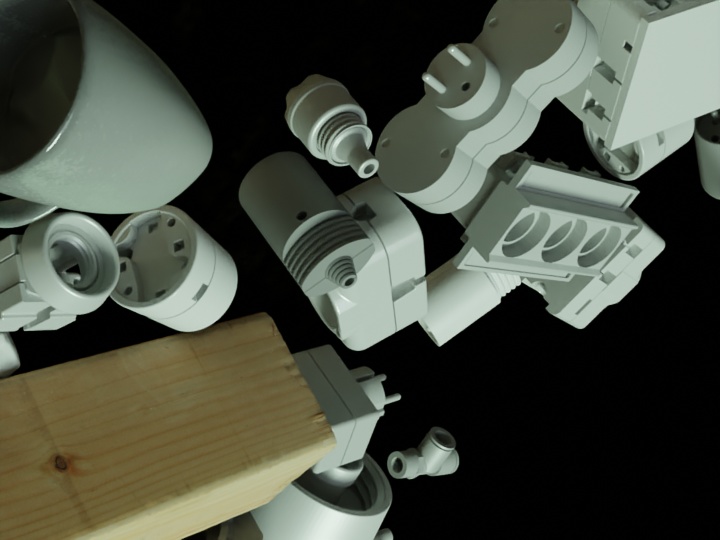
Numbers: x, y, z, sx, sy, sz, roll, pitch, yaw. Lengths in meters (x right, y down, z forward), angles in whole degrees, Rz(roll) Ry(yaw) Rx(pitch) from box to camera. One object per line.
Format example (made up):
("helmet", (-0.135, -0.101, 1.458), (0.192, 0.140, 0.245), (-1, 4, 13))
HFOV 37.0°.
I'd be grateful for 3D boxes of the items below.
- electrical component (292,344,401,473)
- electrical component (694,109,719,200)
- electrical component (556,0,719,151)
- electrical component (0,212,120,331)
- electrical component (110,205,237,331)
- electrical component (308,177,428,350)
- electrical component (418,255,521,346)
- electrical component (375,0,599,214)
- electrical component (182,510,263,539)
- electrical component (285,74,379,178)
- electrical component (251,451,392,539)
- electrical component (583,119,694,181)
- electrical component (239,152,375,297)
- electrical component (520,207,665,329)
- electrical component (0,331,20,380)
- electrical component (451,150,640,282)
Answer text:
("electrical component", (-0.009, 0.086, 0.713), (0.077, 0.065, 0.047), (-13, 139, -32))
("electrical component", (0.281, -0.099, 0.781), (0.079, 0.043, 0.077), (-38, 146, -1))
("electrical component", (0.195, -0.144, 0.635), (0.150, 0.061, 0.089), (-22, 143, -23))
("electrical component", (-0.144, 0.002, 0.494), (0.055, 0.048, 0.066), (-23, 165, 34))
("electrical component", (-0.095, 0.001, 0.548), (0.055, 0.055, 0.047), (-41, 149, 4))
("electrical component", (0.000, 0.000, 0.631), (0.059, 0.053, 0.095), (-28, 145, -15))
("electrical component", (0.073, 0.010, 0.719), (0.081, 0.043, 0.043), (-36, 146, -3))
("electrical component", (0.059, -0.097, 0.574), (0.138, 0.052, 0.074), (-47, 145, 13))
("electrical component", (-0.110, 0.170, 0.644), (0.089, 0.150, 0.061), (-15, 140, -30))
("electrical component", (-0.011, -0.069, 0.535), (0.035, 0.061, 0.035), (-24, 144, -19))
("electrical component", (-0.029, 0.146, 0.732), (0.108, 0.108, 0.060), (9, 119, -47))
("electrical component", (0.179, -0.092, 0.688), (0.047, 0.055, 0.055), (-30, 145, -18))
("electrical component", (-0.026, -0.020, 0.560), (0.043, 0.081, 0.043), (-24, 144, -19))
("electrical component", (0.169, -0.007, 0.780), (0.089, 0.050, 0.056), (-47, 145, 13))
("electrical component", (-0.198, 0.042, 0.511), (0.062, 0.043, 0.043), (-27, 144, -14))
("electrical component", (0.112, -0.036, 0.683), (0.121, 0.063, 0.078), (6, 127, -46))
